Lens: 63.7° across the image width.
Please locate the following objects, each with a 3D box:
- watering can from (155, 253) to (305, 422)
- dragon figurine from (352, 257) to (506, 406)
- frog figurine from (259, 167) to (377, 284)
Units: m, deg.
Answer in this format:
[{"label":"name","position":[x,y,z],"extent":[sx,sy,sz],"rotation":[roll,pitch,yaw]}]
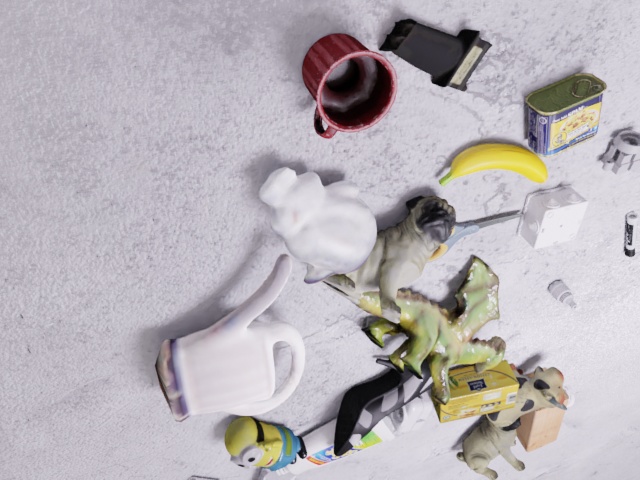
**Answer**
[{"label":"watering can","position":[-0.132,0.163,0.770],"extent":[0.225,0.106,0.339],"rotation":[-10,130,-14]},{"label":"dragon figurine","position":[0.210,0.125,0.907],"extent":[0.244,0.123,0.404],"rotation":[-43,118,-11]},{"label":"frog figurine","position":[0.002,-0.034,0.667],"extent":[0.139,0.123,0.156],"rotation":[-46,129,-28]}]
